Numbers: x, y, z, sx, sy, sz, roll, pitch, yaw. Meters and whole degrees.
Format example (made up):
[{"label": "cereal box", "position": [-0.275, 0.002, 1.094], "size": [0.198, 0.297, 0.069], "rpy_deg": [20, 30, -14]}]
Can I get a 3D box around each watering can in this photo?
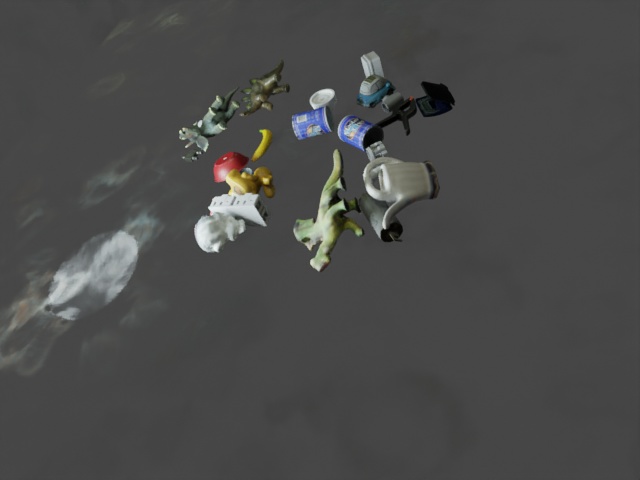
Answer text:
[{"label": "watering can", "position": [0.252, -0.150, 1.550], "size": [0.224, 0.101, 0.356], "rpy_deg": [-4, 41, -3]}]

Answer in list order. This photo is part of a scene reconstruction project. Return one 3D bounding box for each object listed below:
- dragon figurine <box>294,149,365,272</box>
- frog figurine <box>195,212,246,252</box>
[{"label": "dragon figurine", "position": [0.005, -0.082, 1.622], "size": [0.240, 0.120, 0.420], "rpy_deg": [-28, 49, 25]}, {"label": "frog figurine", "position": [-0.338, -0.026, 1.754], "size": [0.159, 0.122, 0.138], "rpy_deg": [2, 83, 16]}]
